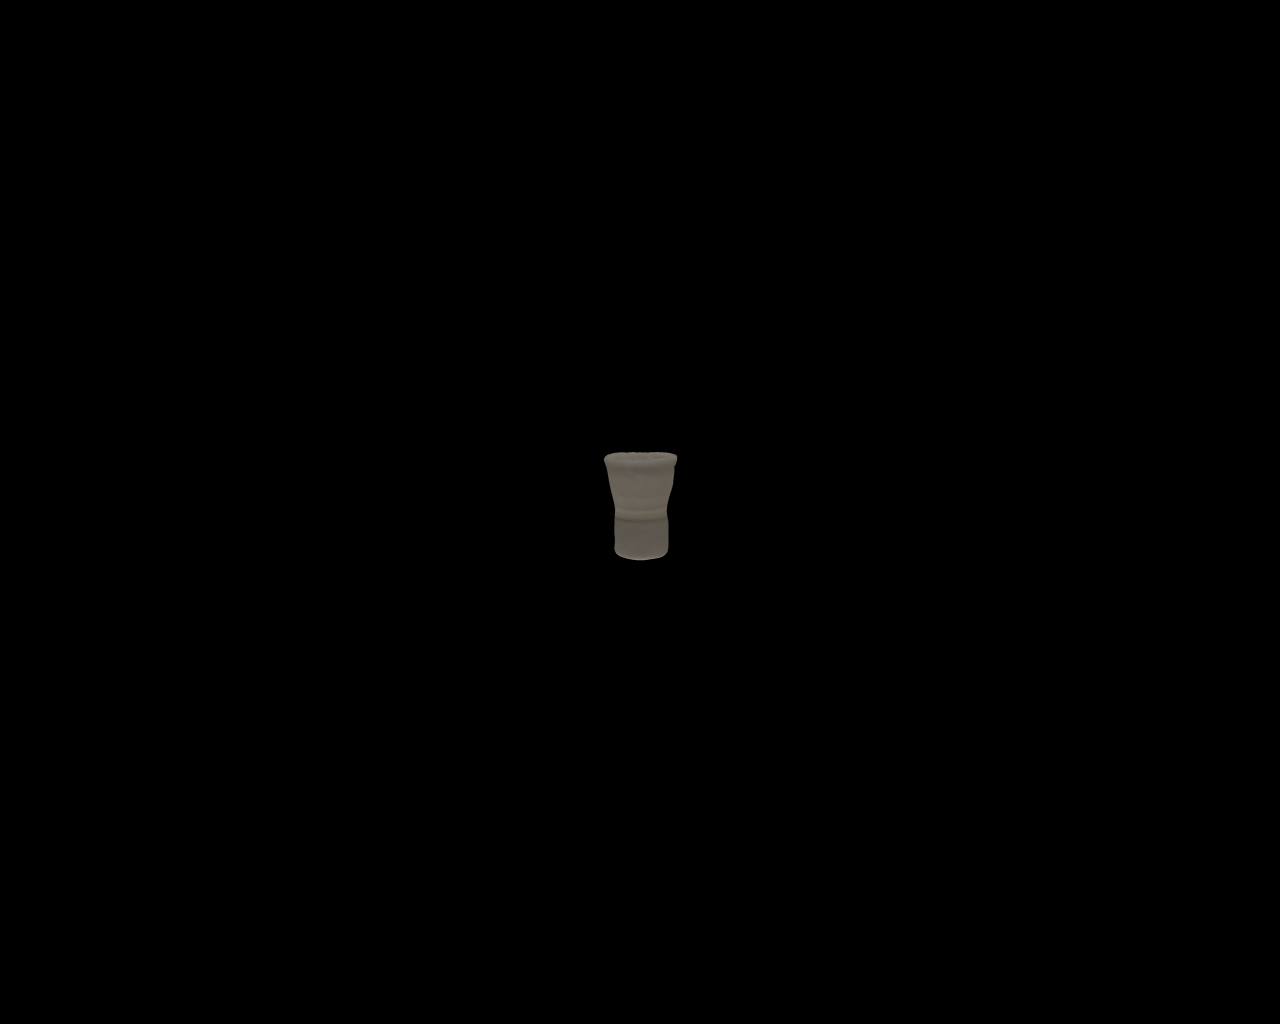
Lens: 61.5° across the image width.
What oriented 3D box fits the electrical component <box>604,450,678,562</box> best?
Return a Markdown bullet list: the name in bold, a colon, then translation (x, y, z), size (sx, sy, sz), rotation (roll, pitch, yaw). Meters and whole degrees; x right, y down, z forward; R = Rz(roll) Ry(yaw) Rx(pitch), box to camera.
- **electrical component**: translation (0.001, -0.003, 0.650), size (0.044, 0.065, 0.044), rotation (0, 11, 0)
